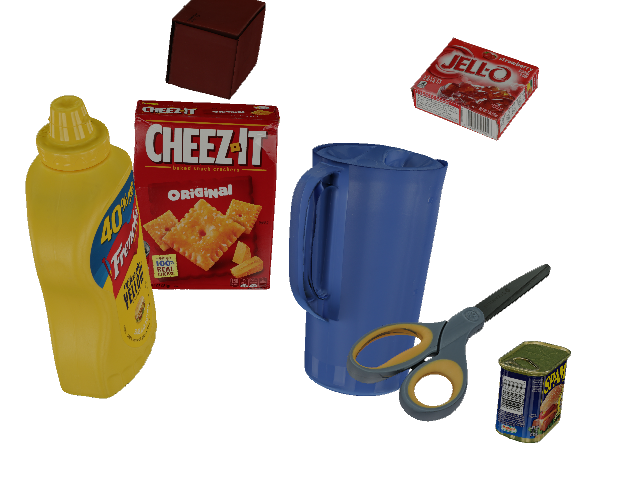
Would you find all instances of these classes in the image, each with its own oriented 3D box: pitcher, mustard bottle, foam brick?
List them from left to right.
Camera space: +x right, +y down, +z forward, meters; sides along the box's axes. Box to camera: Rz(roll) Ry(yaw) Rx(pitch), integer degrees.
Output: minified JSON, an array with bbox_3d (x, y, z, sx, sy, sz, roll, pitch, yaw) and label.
[{"bbox_3d":[-0.141,-0.001,0.651,0.058,0.192,0.096,7,39,11],"label":"mustard bottle"},{"bbox_3d":[-0.079,-0.150,0.806,0.053,0.051,0.078,15,33,6],"label":"foam brick"},{"bbox_3d":[0.039,0.028,1.063,0.149,0.243,0.145,5,14,-2],"label":"pitcher"}]

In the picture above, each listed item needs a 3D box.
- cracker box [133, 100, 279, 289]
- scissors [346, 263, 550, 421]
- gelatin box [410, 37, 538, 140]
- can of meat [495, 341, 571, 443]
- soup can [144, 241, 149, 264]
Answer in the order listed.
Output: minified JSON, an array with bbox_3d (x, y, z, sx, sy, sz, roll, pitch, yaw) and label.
[{"bbox_3d":[-0.135,-0.049,1.243,0.164,0.214,0.072,1,22,-7],"label":"cracker box"},{"bbox_3d":[0.116,0.076,0.796,0.201,0.016,0.096,-16,48,-22],"label":"scissors"},{"bbox_3d":[0.137,-0.136,0.946,0.089,0.073,0.030,26,-29,26],"label":"gelatin box"},{"bbox_3d":[0.233,0.166,1.176,0.058,0.084,0.101,11,16,30],"label":"can of meat"},{"bbox_3d":[-0.197,0.052,1.000,0.068,0.102,0.068,6,21,-3],"label":"soup can"}]
